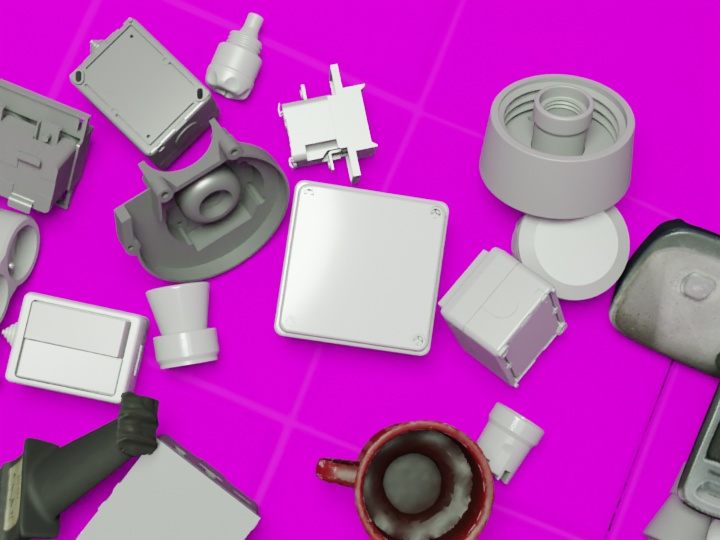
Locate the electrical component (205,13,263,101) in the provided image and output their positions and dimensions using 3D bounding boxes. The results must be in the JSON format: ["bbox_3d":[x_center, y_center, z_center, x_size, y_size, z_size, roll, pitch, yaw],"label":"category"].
[{"bbox_3d":[-0.086,-0.156,0.777,0.035,0.035,0.061,22,82,-3],"label":"electrical component"}]

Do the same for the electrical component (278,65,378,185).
[{"bbox_3d":[-0.024,-0.101,0.775,0.064,0.042,0.081,-12,86,-2],"label":"electrical component"}]

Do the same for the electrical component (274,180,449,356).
[{"bbox_3d":[0.000,0.000,0.762,0.109,0.056,0.108,9,85,-5],"label":"electrical component"}]

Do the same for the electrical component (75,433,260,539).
[{"bbox_3d":[-0.148,0.198,0.731,0.089,0.062,0.150,38,83,-2],"label":"electrical component"}]

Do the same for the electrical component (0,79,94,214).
[{"bbox_3d":[-0.255,-0.089,0.735,0.121,0.063,0.078,22,125,-3],"label":"electrical component"}]

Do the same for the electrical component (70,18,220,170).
[{"bbox_3d":[-0.154,-0.126,0.758,0.096,0.061,0.061,44,85,6],"label":"electrical component"}]

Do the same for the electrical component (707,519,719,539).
[{"bbox_3d":[0.286,0.207,0.775,0.059,0.054,0.095,11,85,-4],"label":"electrical component"}]

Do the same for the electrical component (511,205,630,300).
[{"bbox_3d":[0.150,-0.017,0.780,0.080,0.051,0.080,0,86,-5],"label":"electrical component"}]

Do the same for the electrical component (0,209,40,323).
[{"bbox_3d":[-0.278,0.012,0.716,0.074,0.052,0.138,14,54,8],"label":"electrical component"}]

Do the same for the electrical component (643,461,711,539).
[{"bbox_3d":[0.239,0.173,0.780,0.044,0.044,0.065,30,79,-3],"label":"electrical component"}]

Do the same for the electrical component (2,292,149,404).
[{"bbox_3d":[-0.199,0.052,0.737,0.096,0.061,0.061,12,85,-5],"label":"electrical component"}]

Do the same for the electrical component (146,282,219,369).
[{"bbox_3d":[-0.124,0.039,0.754,0.045,0.045,0.055,-9,87,-6],"label":"electrical component"}]

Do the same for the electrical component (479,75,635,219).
[{"bbox_3d":[0.139,-0.094,0.752,0.108,0.060,0.108,-1,45,1],"label":"electrical component"}]

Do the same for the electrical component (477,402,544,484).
[{"bbox_3d":[0.104,0.125,0.772,0.040,0.040,0.046,32,90,-2],"label":"electrical component"}]

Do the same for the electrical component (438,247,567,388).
[{"bbox_3d":[0.101,0.034,0.758,0.061,0.096,0.061,38,83,26],"label":"electrical component"}]
